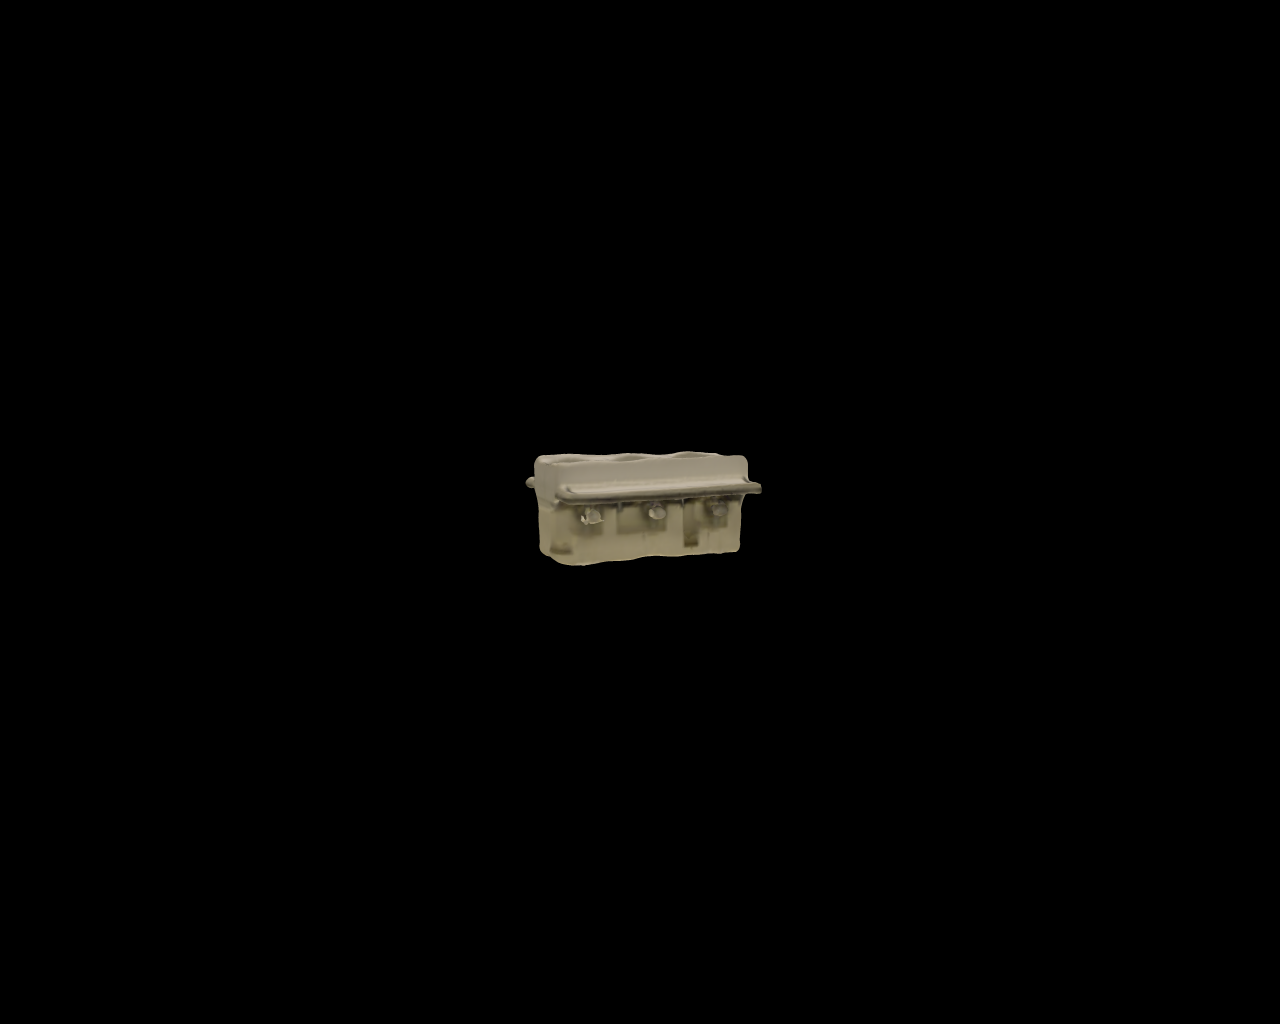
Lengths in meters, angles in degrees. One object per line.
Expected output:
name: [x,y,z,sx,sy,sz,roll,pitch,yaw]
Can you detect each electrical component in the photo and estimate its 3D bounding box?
electrical component: [0.001,-0.003,0.650,0.121,0.063,0.079,-3,8,-22]
